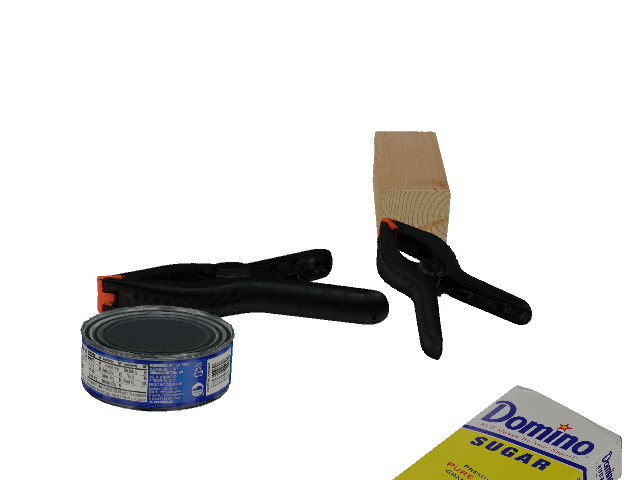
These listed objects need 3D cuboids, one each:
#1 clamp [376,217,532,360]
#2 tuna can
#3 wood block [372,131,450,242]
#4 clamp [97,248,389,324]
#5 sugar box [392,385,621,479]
[{"bbox_3d":[0.117,0.038,1.009,0.120,0.039,0.171,-6,45,-27],"label":"clamp"},{"bbox_3d":[-0.092,0.066,0.604,0.086,0.034,0.086,4,14,-1],"label":"tuna can"},{"bbox_3d":[0.122,-0.072,1.471,0.091,0.090,0.206,1,28,0],"label":"wood block"},{"bbox_3d":[-0.060,0.038,0.806,0.209,0.036,0.165,-3,12,-21],"label":"clamp"},{"bbox_3d":[0.112,0.170,0.716,0.176,0.048,0.093,-33,39,-30],"label":"sugar box"}]
